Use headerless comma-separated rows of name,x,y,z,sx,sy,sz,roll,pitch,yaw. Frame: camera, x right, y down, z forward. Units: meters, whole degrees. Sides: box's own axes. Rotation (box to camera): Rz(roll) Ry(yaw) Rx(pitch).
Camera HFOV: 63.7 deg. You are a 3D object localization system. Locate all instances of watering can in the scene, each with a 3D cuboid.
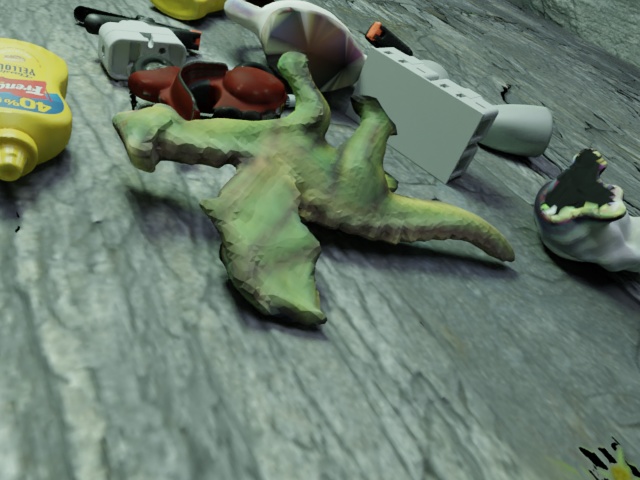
watering can,0.019,-0.295,0.804,0.346,0.102,0.229,16,26,-18

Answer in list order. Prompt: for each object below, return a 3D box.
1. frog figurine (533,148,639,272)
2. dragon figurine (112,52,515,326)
frog figurine,0.339,-0.011,0.630,0.157,0.122,0.140,46,13,-31
dragon figurine,0.001,-0.024,0.478,0.410,0.120,0.248,32,53,-2
